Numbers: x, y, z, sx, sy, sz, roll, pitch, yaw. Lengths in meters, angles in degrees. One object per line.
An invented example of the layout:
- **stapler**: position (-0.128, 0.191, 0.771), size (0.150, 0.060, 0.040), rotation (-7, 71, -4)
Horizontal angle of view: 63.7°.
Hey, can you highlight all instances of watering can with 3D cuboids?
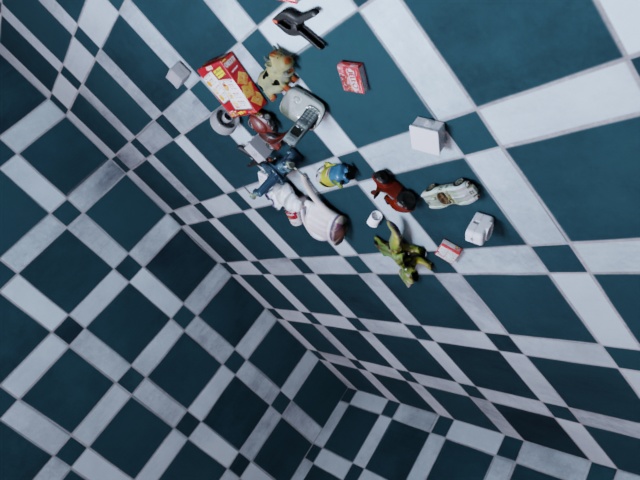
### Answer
- **watering can**: position (0.006, -0.107, 2.116), size (0.226, 0.339, 0.106), rotation (27, 55, 26)

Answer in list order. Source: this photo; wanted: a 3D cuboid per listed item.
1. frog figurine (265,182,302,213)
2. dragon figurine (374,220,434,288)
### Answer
- **frog figurine**: position (-0.132, -0.180, 2.158), size (0.160, 0.135, 0.125), rotation (7, 36, 38)
- **dragon figurine**: position (0.290, 0.045, 2.003), size (0.124, 0.403, 0.244), rotation (-46, 32, -19)
